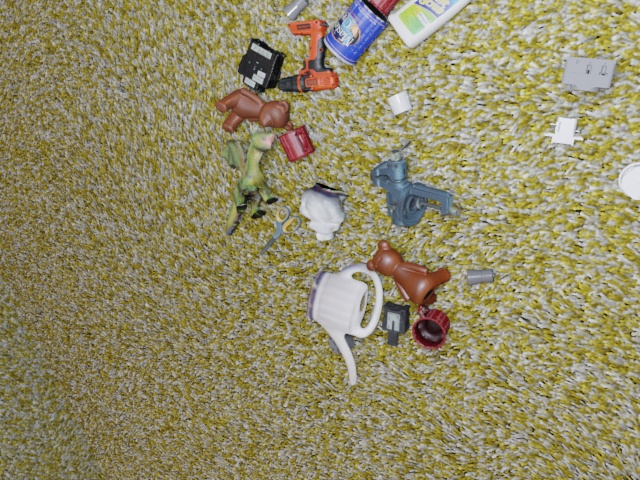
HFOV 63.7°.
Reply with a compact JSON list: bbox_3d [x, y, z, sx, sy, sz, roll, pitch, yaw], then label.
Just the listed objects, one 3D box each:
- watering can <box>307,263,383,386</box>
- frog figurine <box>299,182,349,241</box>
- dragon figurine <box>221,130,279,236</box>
[{"bbox_3d":[0.059,0.229,1.512,0.225,0.104,0.347,15,91,23],"label":"watering can"},{"bbox_3d":[0.004,-0.074,1.475,0.137,0.124,0.158,15,100,3],"label":"frog figurine"},{"bbox_3d":[-0.244,-0.194,1.597,0.403,0.122,0.246,-37,66,46],"label":"dragon figurine"}]
